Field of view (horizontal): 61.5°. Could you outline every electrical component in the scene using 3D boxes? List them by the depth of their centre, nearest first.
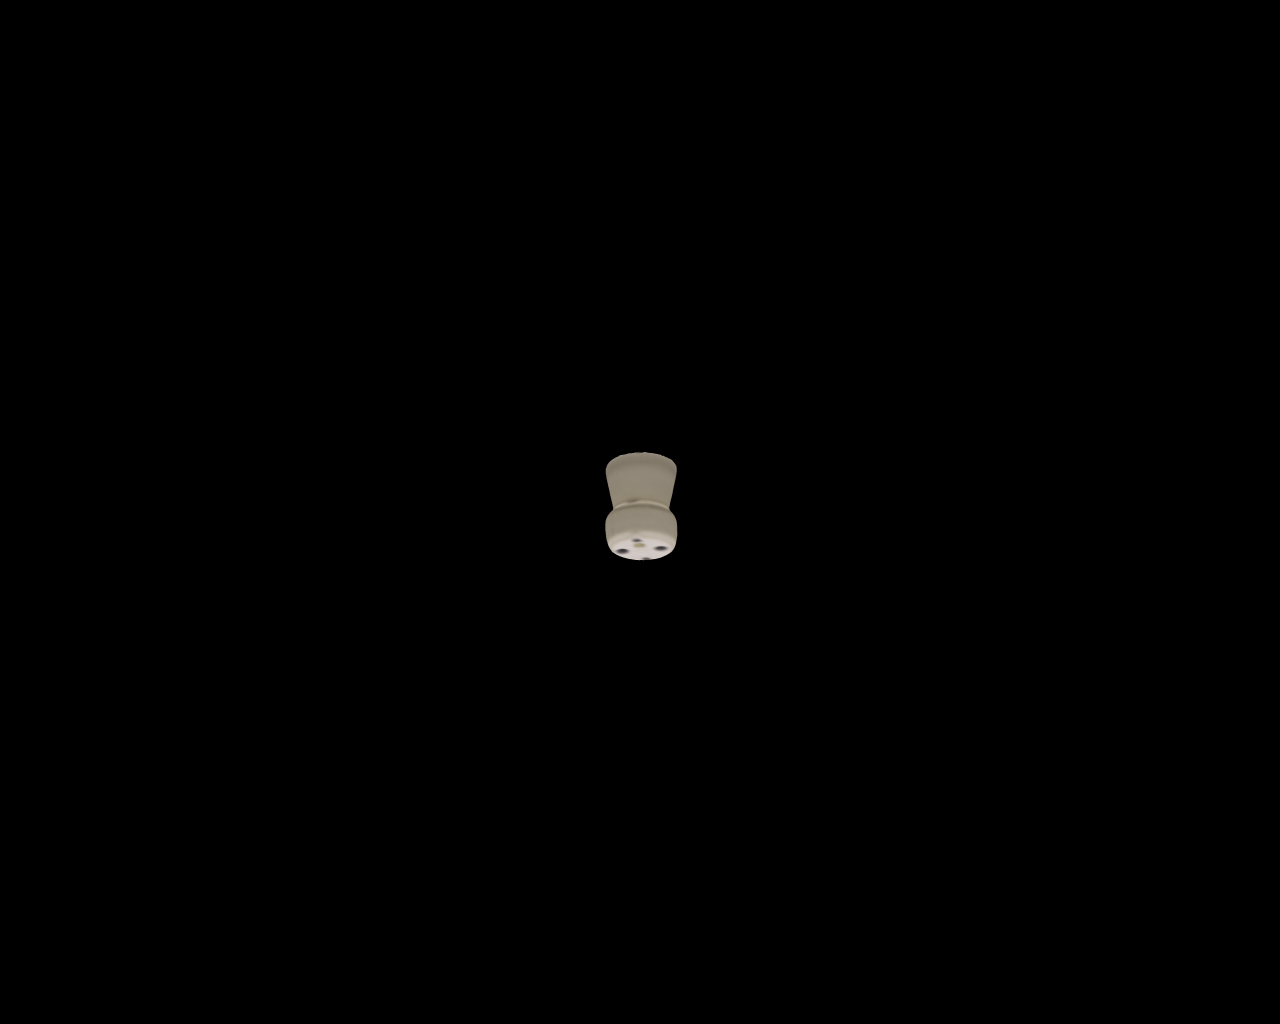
[{"bbox_3d":[0.001,-0.003,0.650,0.045,0.055,0.044,0,-23,0],"label":"electrical component"}]
